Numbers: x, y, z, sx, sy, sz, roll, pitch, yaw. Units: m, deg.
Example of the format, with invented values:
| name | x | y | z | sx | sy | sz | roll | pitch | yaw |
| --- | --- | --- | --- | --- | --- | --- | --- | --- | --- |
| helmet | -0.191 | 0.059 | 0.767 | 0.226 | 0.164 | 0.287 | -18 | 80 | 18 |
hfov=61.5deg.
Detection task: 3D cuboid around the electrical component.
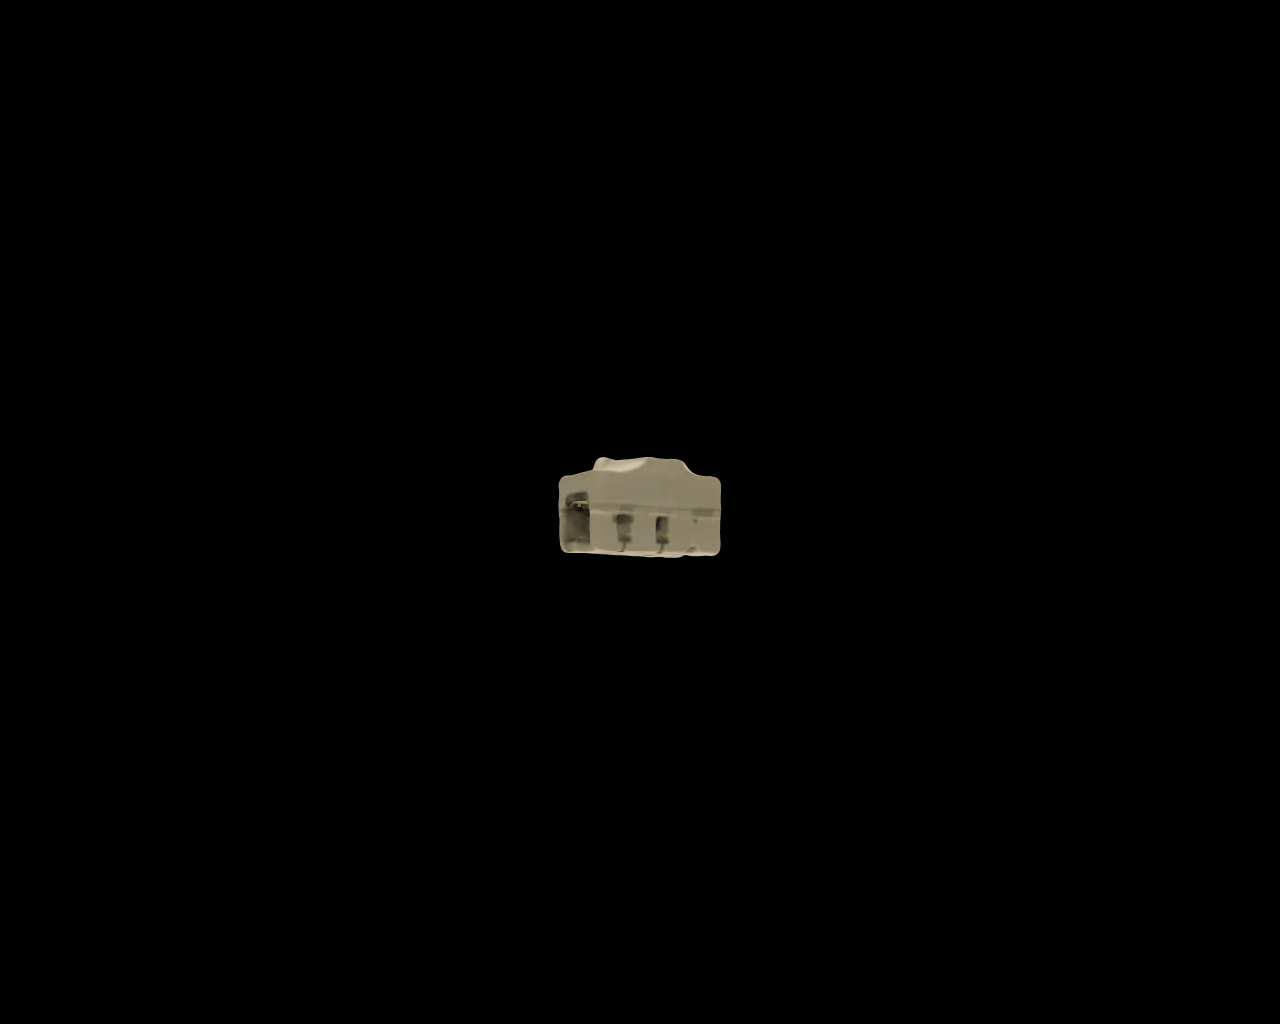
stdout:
| name | x | y | z | sx | sy | sz | roll | pitch | yaw |
| --- | --- | --- | --- | --- | --- | --- | --- | --- | --- |
| electrical component | 0.001 | -0.003 | 0.650 | 0.089 | 0.055 | 0.050 | 3 | -6 | -33 |
